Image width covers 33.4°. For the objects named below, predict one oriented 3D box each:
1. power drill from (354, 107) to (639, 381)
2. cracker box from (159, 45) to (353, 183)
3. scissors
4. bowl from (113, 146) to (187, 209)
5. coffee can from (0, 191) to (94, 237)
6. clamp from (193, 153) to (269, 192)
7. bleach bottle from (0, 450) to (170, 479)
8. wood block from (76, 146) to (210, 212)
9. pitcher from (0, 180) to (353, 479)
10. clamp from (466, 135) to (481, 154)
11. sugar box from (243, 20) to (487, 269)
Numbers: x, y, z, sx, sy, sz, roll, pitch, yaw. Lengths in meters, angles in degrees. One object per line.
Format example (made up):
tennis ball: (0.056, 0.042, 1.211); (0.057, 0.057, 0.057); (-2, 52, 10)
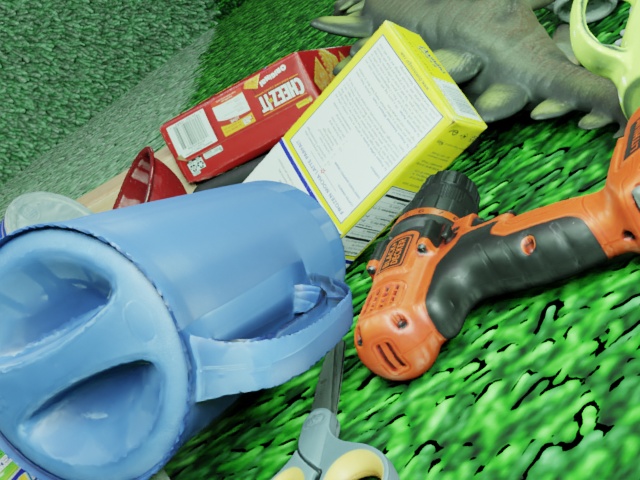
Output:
power drill: (0.114, -0.011, 0.584); (0.188, 0.057, 0.184); (-27, 22, 32)
cracker box: (-0.040, -0.131, 1.092); (0.164, 0.072, 0.213); (-25, 2, 22)
scissors: (0.014, 0.096, 0.539); (0.096, 0.016, 0.201); (-21, 21, 32)
bowl: (-0.161, -0.003, 0.993); (0.162, 0.055, 0.162); (-52, 28, 42)
coffee can: (-0.259, 0.041, 0.962); (0.140, 0.103, 0.102); (-52, 6, 31)
clamp: (-0.018, -0.077, 0.957); (0.164, 0.036, 0.210); (-27, 4, -26)
bleach bottle: (-0.123, 0.142, 0.588); (0.102, 0.068, 0.251); (-36, 19, -24)
wood block: (-0.200, -0.018, 1.118); (0.206, 0.091, 0.090); (-29, 16, 16)
pitcher: (-0.065, 0.036, 0.598); (0.145, 0.149, 0.242); (-50, -10, 24)
clamp: (0.101, -0.102, 0.893); (0.120, 0.039, 0.171); (-11, 34, 38)
sugar box: (0.020, -0.050, 0.719); (0.048, 0.093, 0.176); (8, -46, -47)
